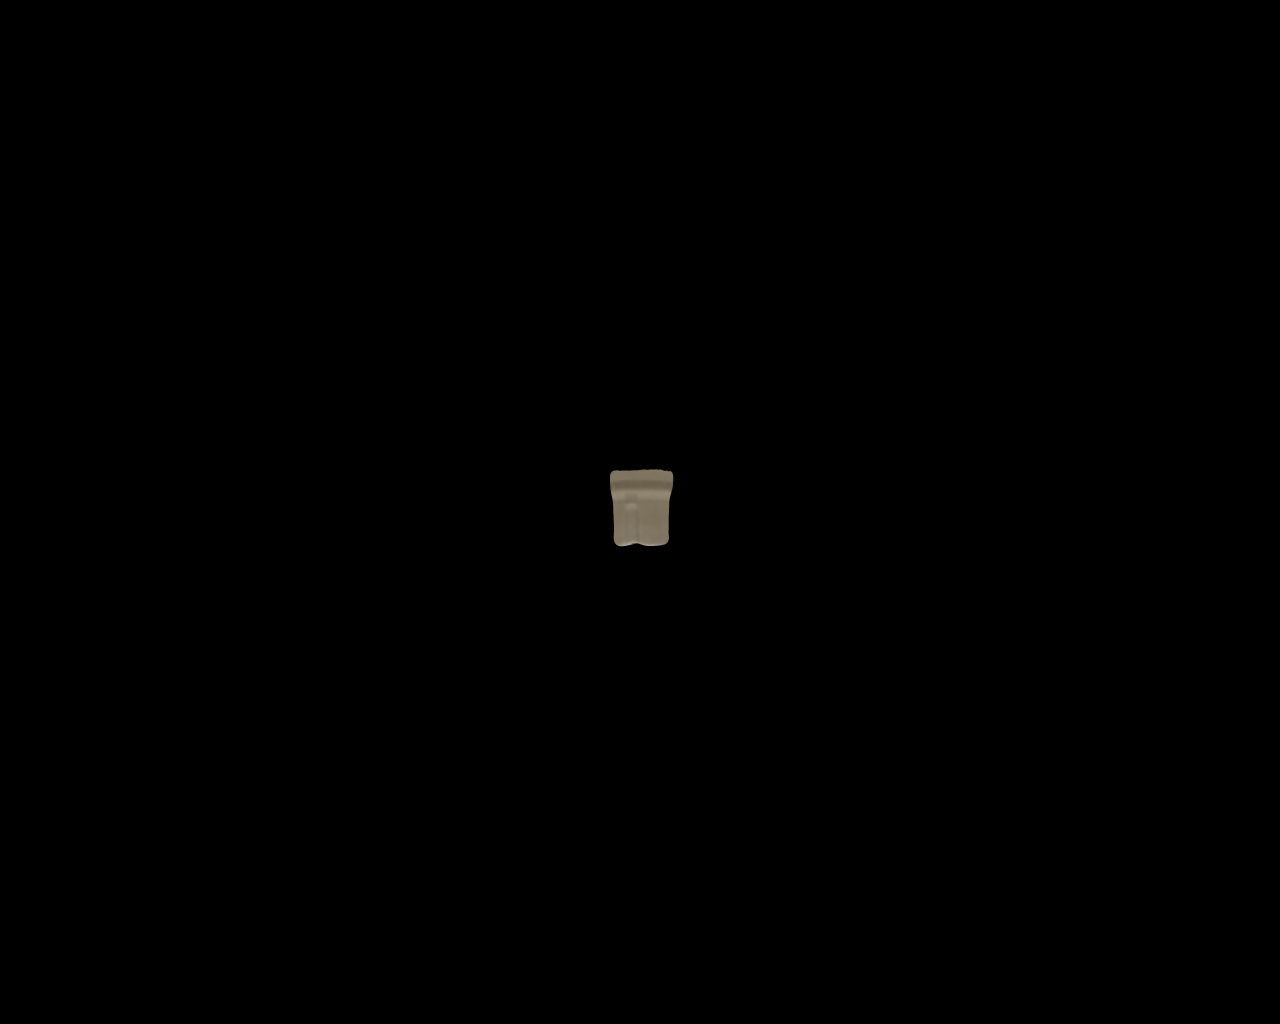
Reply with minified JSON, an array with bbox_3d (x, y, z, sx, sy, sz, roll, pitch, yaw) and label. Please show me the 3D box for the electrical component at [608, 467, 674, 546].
[{"bbox_3d":[0.001,-0.003,0.650,0.040,0.046,0.040,0,-3,0],"label":"electrical component"}]
